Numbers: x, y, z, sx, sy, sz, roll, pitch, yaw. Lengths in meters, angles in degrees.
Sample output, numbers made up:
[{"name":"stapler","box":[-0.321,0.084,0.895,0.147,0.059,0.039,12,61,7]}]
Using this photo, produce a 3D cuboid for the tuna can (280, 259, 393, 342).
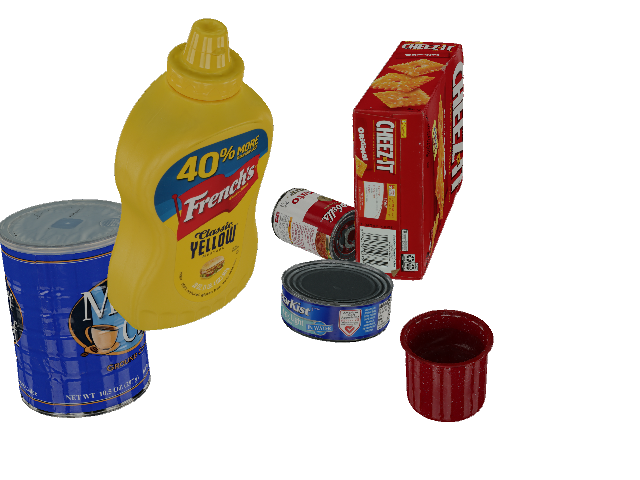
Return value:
[{"name":"tuna can","box":[0.012,0.046,0.820,0.086,0.034,0.086,3,21,-1]}]

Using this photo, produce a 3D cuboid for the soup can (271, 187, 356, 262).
[{"name":"soup can","box":[0.002,-0.016,1.221,0.068,0.068,0.102,0,17,-46]}]

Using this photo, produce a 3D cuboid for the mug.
[{"name":"mug","box":[0.135,0.124,1.095,0.093,0.081,0.117,19,39,31]}]

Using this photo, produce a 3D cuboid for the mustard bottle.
[{"name":"mustard bottle","box":[-0.072,-0.039,0.610,0.096,0.192,0.058,-23,51,-34]}]

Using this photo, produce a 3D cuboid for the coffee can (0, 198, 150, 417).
[{"name":"coffee can","box":[-0.188,0.050,0.825,0.103,0.140,0.103,-1,21,0]}]

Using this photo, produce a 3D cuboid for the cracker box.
[{"name":"cracker box","box":[0.089,-0.082,1.016,0.072,0.164,0.213,5,27,15]}]
